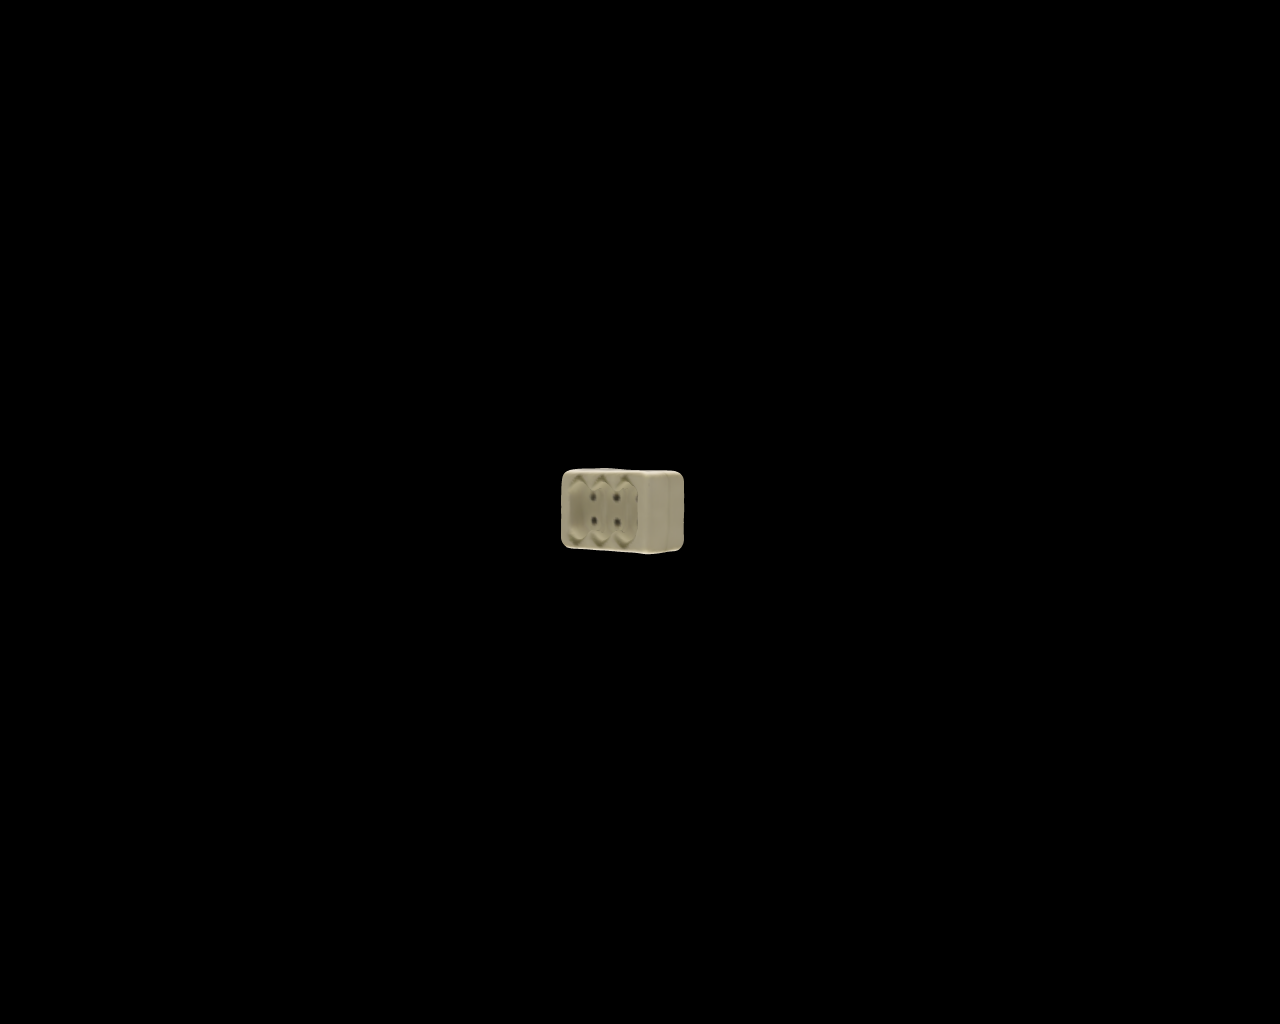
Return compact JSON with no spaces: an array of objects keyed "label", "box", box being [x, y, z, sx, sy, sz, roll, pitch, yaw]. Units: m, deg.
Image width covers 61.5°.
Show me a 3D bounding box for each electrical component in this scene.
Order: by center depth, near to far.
[{"label":"electrical component","box":[0.001,-0.003,0.650,0.066,0.047,0.077,3,5,37]}]
